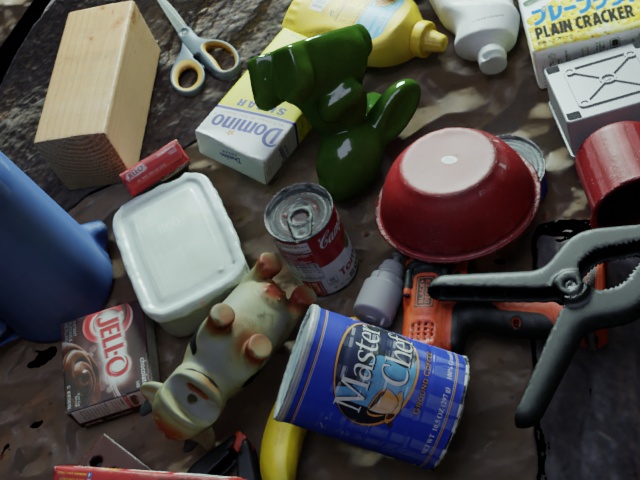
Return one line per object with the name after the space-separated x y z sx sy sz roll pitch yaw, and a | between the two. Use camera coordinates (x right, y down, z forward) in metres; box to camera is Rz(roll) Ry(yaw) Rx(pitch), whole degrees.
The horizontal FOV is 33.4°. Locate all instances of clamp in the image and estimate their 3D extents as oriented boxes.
0.204 0.043 0.903 0.210 0.036 0.165 -35 51 -5 | clamp
-0.090 0.254 0.933 0.120 0.039 0.171 23 68 21 | clamp

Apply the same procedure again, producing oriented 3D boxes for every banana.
-0.013 0.156 0.970 0.070 0.037 0.197 -5 49 33 | banana

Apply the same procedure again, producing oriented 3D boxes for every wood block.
-0.258 -0.172 1.257 0.090 0.090 0.206 -7 55 15 | wood block

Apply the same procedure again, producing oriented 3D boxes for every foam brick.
-0.181 0.224 0.976 0.078 0.051 0.053 26 68 32 | foam brick

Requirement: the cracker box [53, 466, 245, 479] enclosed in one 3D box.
-0.143 0.296 0.864 0.164 0.072 0.213 -1 76 20 | cracker box

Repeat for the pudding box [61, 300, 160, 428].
-0.208 0.122 1.066 0.090 0.039 0.113 -19 52 5 | pudding box

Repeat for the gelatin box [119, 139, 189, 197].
-0.181 -0.078 1.169 0.073 0.089 0.030 -33 96 -5 | gelatin box

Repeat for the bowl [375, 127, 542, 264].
0.125 -0.055 1.005 0.162 0.055 0.162 -11 46 11 | bowl

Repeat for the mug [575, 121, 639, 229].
0.297 -0.054 0.989 0.117 0.093 0.081 5 47 -15 | mug

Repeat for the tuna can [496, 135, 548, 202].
0.182 -0.061 1.059 0.086 0.033 0.086 -10 54 13 | tuna can

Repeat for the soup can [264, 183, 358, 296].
-0.007 0.001 1.039 0.068 0.102 0.068 -10 54 13 | soup can

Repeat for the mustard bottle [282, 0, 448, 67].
0.058 -0.243 1.215 0.192 0.058 0.096 19 60 30 | mustard bottle

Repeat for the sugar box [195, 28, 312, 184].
-0.050 -0.151 1.180 0.093 0.048 0.176 26 60 20 | sugar box

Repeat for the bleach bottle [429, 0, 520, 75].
0.160 -0.285 1.208 0.102 0.068 0.251 -15 55 9 | bleach bottle

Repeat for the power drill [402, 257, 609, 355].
0.169 0.036 0.984 0.188 0.057 0.184 -4 55 19 | power drill

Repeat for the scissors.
-0.176 -0.238 1.322 0.096 0.016 0.202 -44 54 -13 | scissors

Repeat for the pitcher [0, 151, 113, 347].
-0.319 0.006 1.058 0.145 0.242 0.149 -7 61 12 | pitcher

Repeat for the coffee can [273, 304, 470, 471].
0.043 0.125 0.901 0.140 0.103 0.102 19 60 -3 | coffee can
